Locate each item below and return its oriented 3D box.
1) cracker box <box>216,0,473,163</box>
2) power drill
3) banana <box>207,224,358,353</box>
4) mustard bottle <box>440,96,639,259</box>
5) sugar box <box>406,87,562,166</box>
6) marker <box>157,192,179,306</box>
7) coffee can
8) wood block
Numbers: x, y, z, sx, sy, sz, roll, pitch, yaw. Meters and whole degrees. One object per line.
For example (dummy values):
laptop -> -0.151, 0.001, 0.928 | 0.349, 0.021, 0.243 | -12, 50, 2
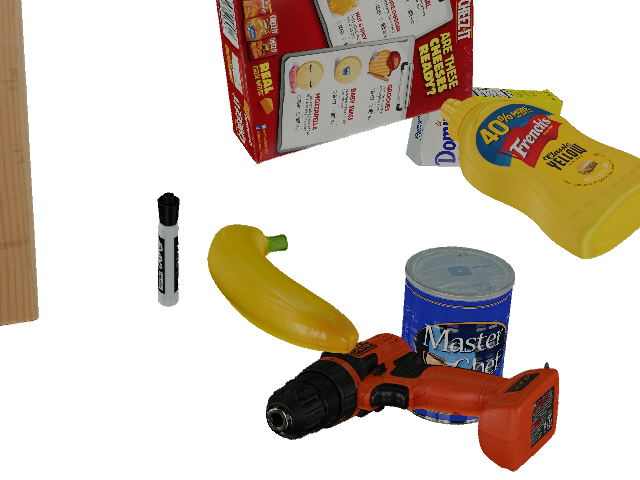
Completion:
cracker box -> 0.023, -0.176, 0.917 | 0.213, 0.164, 0.072 | -19, 40, -16
power drill -> 0.074, 0.122, 0.815 | 0.188, 0.057, 0.184 | 9, 17, 31
banana -> -0.034, 0.023, 0.686 | 0.069, 0.037, 0.198 | -4, 20, -14
mustard bottle -> 0.170, -0.065, 0.857 | 0.096, 0.058, 0.192 | -35, 51, -23
sugar box -> 0.198, -0.136, 1.291 | 0.176, 0.093, 0.048 | -2, 28, -20
marker -> -0.135, 0.008, 0.949 | 0.020, 0.121, 0.020 | 4, 38, -4
coffee can -> 0.129, 0.090, 1.027 | 0.103, 0.140, 0.103 | 1, 25, -1
wood block -> -0.219, -0.058, 0.607 | 0.090, 0.206, 0.090 | -8, 26, -25
